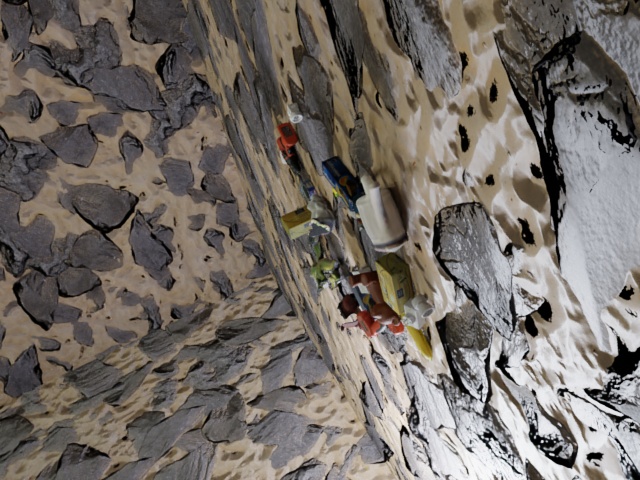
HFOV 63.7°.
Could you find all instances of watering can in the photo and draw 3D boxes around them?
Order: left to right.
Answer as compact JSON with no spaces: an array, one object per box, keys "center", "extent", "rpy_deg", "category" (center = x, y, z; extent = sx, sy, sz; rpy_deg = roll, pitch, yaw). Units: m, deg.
[{"center":[0.161,-0.070,1.384],"extent":[0.349,0.104,0.224],"rpy_deg":[-67,-46,-83],"category":"watering can"}]

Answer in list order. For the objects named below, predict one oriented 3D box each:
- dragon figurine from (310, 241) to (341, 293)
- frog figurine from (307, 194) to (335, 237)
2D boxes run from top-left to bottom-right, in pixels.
[{"center":[0.009,0.097,2.374],"extent":[0.401,0.123,0.247],"rpy_deg":[108,145,-57],"category":"dragon figurine"},{"center":[0.006,-0.104,2.064],"extent":[0.134,0.122,0.163],"rpy_deg":[70,-156,-51],"category":"frog figurine"}]
